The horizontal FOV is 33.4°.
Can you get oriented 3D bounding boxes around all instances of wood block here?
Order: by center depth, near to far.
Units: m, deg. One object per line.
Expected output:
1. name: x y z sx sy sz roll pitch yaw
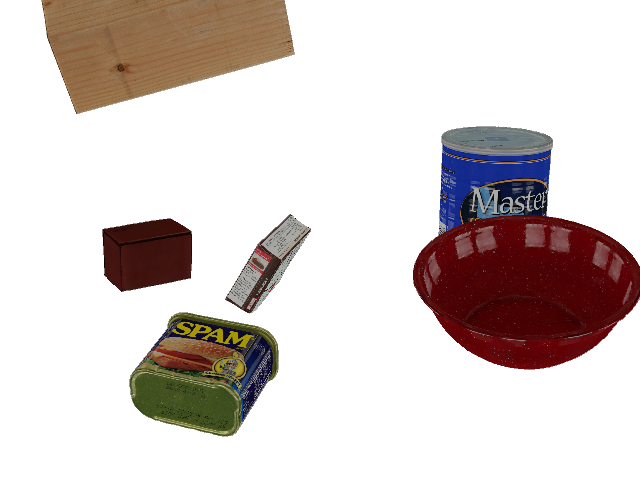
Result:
1. wood block: -0.138 -0.200 0.968 0.206 0.090 0.091 -16 -43 -5

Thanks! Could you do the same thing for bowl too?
1. bowl: 0.148 0.044 0.774 0.162 0.055 0.162 -3 32 2

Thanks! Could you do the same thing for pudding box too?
1. pudding box: -0.062 0.027 1.289 0.039 0.090 0.113 33 27 3

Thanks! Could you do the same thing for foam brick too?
1. foam brick: -0.175 0.013 1.079 0.078 0.051 0.053 -10 22 -28

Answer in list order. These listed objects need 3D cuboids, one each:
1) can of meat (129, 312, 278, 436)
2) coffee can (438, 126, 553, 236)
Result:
1. can of meat: -0.096 0.110 0.883 0.102 0.057 0.083 10 31 15
2. coffee can: 0.163 -0.030 1.011 0.103 0.140 0.103 0 17 0
